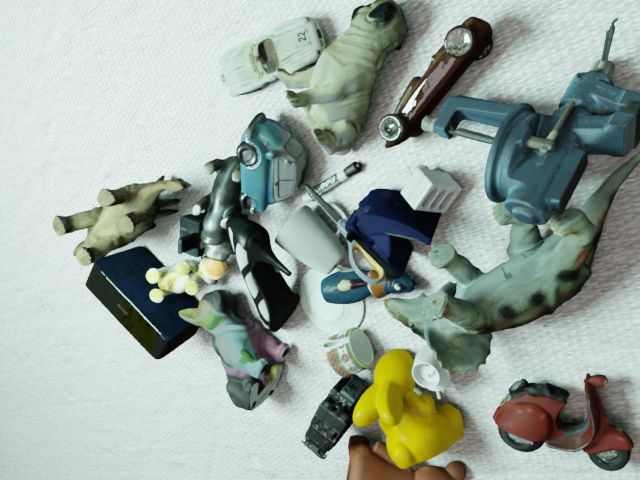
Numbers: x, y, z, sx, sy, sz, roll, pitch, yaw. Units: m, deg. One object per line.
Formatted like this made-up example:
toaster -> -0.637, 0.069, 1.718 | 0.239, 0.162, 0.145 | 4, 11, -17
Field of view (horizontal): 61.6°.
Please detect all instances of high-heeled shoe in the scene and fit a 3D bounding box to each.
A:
high-heeled shoe -> -0.110, 0.067, 0.939 | 0.145, 0.086, 0.248 | 37, 146, 18

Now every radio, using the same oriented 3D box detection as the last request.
radio -> -0.352, 0.120, 1.101 | 0.230, 0.131, 0.073 | 43, 124, 11

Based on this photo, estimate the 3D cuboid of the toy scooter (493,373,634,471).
toy scooter -> 0.342, 0.241, 0.759 | 0.184, 0.075, 0.135 | 7, 110, 26

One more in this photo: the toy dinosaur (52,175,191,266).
toy dinosaur -> -0.390, -0.030, 1.031 | 0.472, 0.198, 0.105 | -20, 96, 35

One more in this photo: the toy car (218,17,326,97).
toy car -> -0.082, -0.284, 0.843 | 0.202, 0.056, 0.073 | -12, 100, 33

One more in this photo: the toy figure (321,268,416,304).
toy figure -> 0.077, 0.071, 0.862 | 0.155, 0.064, 0.057 | -11, 105, 23

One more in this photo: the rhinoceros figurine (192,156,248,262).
rhinoceros figurine -> -0.170, -0.055, 0.945 | 0.073, 0.112, 0.190 | 15, 101, 6

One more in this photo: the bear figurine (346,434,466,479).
bear figurine -> 0.142, 0.416, 0.933 | 0.196, 0.132, 0.120 | 9, 76, -2

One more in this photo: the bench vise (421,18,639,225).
bench vise -> 0.239, -0.136, 0.645 | 0.241, 0.128, 0.223 | 24, 88, 36

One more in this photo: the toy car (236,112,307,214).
toy car -> -0.074, -0.118, 0.872 | 0.103, 0.109, 0.161 | 9, 121, 10

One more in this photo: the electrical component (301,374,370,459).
electrical component -> 0.034, 0.298, 0.940 | 0.058, 0.115, 0.134 | 33, 123, 15

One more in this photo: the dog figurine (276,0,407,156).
dog figurine -> 0.058, -0.225, 0.768 | 0.191, 0.172, 0.121 | -31, 52, 10

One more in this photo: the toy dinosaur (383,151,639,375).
toy dinosaur -> 0.265, 0.053, 0.713 | 0.405, 0.131, 0.192 | -30, 133, 22

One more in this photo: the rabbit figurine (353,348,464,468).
rabbit figurine -> 0.127, 0.265, 0.867 | 0.122, 0.162, 0.173 | -24, 76, 47

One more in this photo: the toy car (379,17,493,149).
toy car -> 0.148, -0.204, 0.713 | 0.053, 0.089, 0.202 | 46, 125, 9

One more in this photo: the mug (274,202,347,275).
mug -> -0.002, -0.003, 0.887 | 0.107, 0.081, 0.109 | 43, 95, 5

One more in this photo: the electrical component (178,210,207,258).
electrical component -> -0.232, -0.007, 0.992 | 0.048, 0.119, 0.074 | 19, 118, 25

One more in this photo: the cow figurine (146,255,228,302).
cow figurine -> -0.247, 0.067, 1.054 | 0.167, 0.098, 0.068 | -14, 94, 15

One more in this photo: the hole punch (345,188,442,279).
hole punch -> 0.108, -0.025, 0.778 | 0.116, 0.142, 0.092 | 41, 126, -3

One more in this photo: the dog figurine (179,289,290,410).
dog figurine -> -0.175, 0.201, 1.042 | 0.219, 0.108, 0.191 | 33, 124, 23
